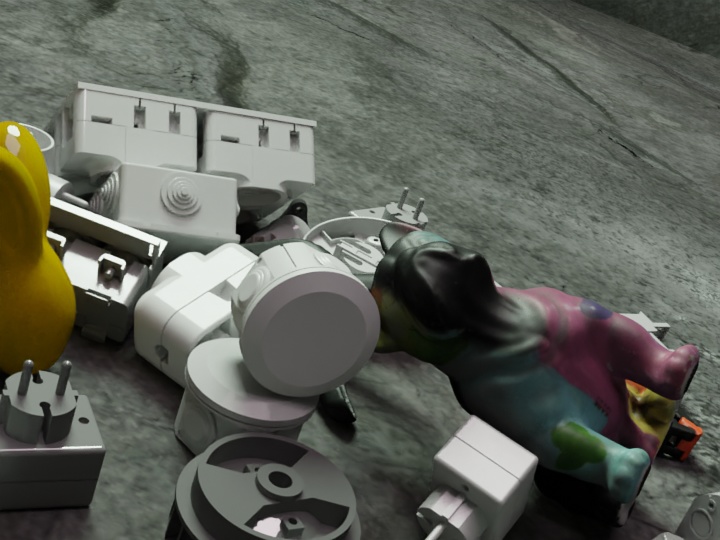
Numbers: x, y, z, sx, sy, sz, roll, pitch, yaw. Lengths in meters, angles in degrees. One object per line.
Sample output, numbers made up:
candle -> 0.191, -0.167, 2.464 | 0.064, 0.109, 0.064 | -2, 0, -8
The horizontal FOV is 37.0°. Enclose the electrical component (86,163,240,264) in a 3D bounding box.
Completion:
electrical component -> -0.141, -0.038, 0.768 | 0.100, 0.048, 0.100 | 7, -15, -27

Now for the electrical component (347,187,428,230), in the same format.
electrical component -> 0.034, -0.032, 0.907 | 0.083, 0.075, 0.047 | 37, 30, 31

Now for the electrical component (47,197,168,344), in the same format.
electrical component -> -0.196, -0.005, 0.696 | 0.121, 0.078, 0.063 | 21, 47, 1

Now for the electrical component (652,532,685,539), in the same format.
electrical component -> 0.195, 0.188, 0.642 | 0.035, 0.035, 0.061 | 1, 34, -35

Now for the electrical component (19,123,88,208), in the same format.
electrical component -> -0.227, -0.052, 0.752 | 0.079, 0.077, 0.044 | 24, 26, 6

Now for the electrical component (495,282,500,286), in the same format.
electrical component -> 0.097, 0.023, 0.886 | 0.040, 0.040, 0.078 | -5, 35, -42

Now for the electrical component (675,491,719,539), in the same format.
electrical component -> 0.238, 0.171, 0.657 | 0.051, 0.080, 0.080 | -2, 33, -30

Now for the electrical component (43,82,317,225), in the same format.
electrical component -> -0.140, -0.083, 0.830 | 0.186, 0.060, 0.105 | 5, -15, -29

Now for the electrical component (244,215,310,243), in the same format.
electrical component -> -0.065, -0.018, 0.851 | 0.040, 0.040, 0.046 | 30, 32, 19

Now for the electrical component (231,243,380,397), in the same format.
electrical component -> -0.033, 0.028, 0.616 | 0.080, 0.080, 0.051 | 8, 23, -24

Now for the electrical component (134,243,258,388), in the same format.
electrical component -> -0.098, 0.027, 0.697 | 0.059, 0.053, 0.095 | 32, 45, 24

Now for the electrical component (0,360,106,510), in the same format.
electrical component -> -0.165, 0.077, 0.544 | 0.066, 0.076, 0.047 | 4, 30, -31

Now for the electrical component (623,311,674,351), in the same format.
electrical component -> 0.227, 0.069, 0.892 | 0.081, 0.042, 0.063 | 2, 33, -33

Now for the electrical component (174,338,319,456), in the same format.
electrical component -> -0.068, 0.080, 0.640 | 0.080, 0.051, 0.080 | 17, 26, -8

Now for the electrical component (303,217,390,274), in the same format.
electrical component -> 0.000, 0.000, 0.825 | 0.099, 0.064, 0.099 | 14, 39, -11

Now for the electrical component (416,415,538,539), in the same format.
electrical component -> 0.058, 0.136, 0.617 | 0.047, 0.065, 0.077 | 32, 57, 23
